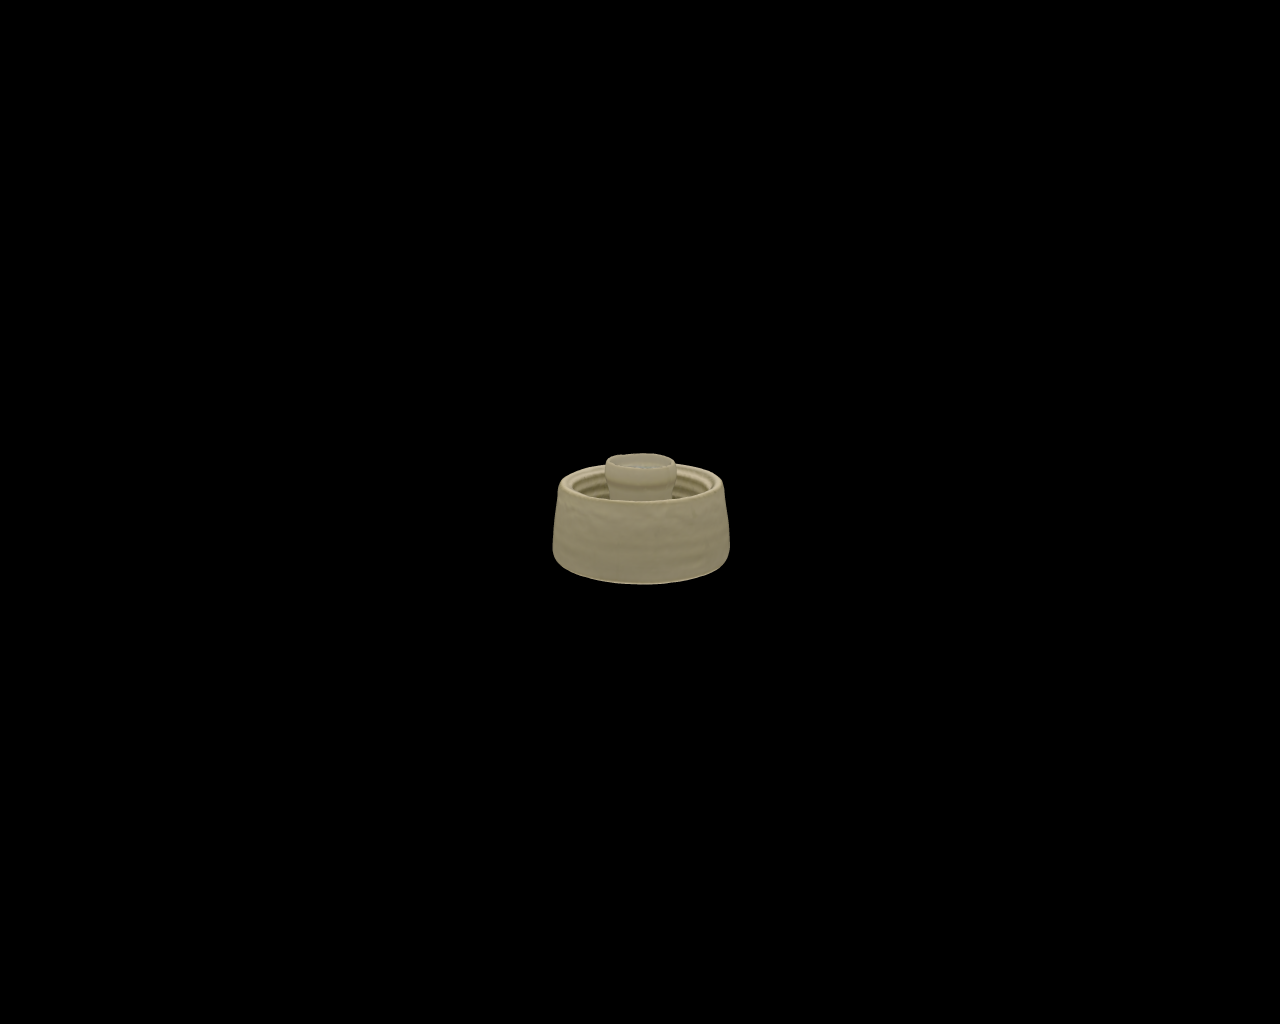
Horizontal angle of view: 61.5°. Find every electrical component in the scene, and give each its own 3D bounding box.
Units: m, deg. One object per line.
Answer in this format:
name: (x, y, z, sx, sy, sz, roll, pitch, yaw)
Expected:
electrical component: (0.001, -0.003, 0.650, 0.108, 0.060, 0.108, 0, 17, 0)
